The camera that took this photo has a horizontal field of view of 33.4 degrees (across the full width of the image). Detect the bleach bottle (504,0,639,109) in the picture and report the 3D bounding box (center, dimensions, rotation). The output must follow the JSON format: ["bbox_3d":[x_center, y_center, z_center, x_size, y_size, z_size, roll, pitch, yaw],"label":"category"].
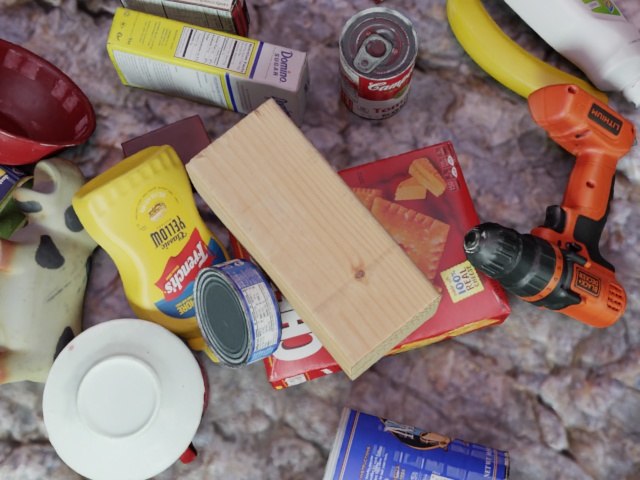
[{"bbox_3d":[0.216,-0.223,0.979,0.102,0.068,0.251,-26,75,-44],"label":"bleach bottle"}]

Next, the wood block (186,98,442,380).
[{"bbox_3d":[-0.006,0.001,0.855,0.090,0.090,0.206,-38,78,-7],"label":"wood block"}]

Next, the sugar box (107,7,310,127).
[{"bbox_3d":[-0.098,-0.156,0.967,0.176,0.093,0.048,12,77,4],"label":"sugar box"}]

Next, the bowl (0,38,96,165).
[{"bbox_3d":[-0.284,-0.116,0.949,0.162,0.161,0.055,41,116,10],"label":"bowl"}]

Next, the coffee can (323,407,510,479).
[{"bbox_3d":[0.073,0.203,0.869,0.140,0.103,0.103,15,77,5],"label":"coffee can"}]

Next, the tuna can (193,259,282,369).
[{"bbox_3d":[-0.067,0.059,0.865,0.033,0.086,0.086,-18,74,-33],"label":"tuna can"}]

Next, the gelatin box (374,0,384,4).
[{"bbox_3d":[0.077,-0.279,1.026,0.089,0.030,0.073,-26,78,-5],"label":"gelatin box"}]

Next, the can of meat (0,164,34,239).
[{"bbox_3d":[-0.314,-0.033,0.960,0.084,0.057,0.102,32,78,11],"label":"can of meat"}]

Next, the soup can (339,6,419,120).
[{"bbox_3d":[0.051,-0.156,0.959,0.068,0.102,0.068,0,76,1],"label":"soup can"}]

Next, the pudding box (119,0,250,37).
[{"bbox_3d":[-0.125,-0.218,0.985,0.113,0.090,0.039,9,77,4],"label":"pudding box"}]

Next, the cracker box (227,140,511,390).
[{"bbox_3d":[0.038,0.021,0.931,0.213,0.072,0.164,-16,76,-2],"label":"cracker box"}]

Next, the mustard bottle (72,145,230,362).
[{"bbox_3d":[-0.126,0.022,0.913,0.096,0.058,0.191,-38,112,-32],"label":"mustard bottle"}]

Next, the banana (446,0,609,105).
[{"bbox_3d":[0.180,-0.178,0.995,0.069,0.037,0.198,-40,79,-8],"label":"banana"}]

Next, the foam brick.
[{"bbox_3d":[-0.133,-0.071,0.969,0.078,0.051,0.053,-21,75,-4],"label":"foam brick"}]

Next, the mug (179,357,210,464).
[{"bbox_3d":[-0.138,0.136,0.901,0.093,0.081,0.117,-28,77,-6],"label":"mug"}]

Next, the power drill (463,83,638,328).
[{"bbox_3d":[0.201,-0.034,0.909,0.184,0.057,0.187,25,71,-36],"label":"power drill"}]
